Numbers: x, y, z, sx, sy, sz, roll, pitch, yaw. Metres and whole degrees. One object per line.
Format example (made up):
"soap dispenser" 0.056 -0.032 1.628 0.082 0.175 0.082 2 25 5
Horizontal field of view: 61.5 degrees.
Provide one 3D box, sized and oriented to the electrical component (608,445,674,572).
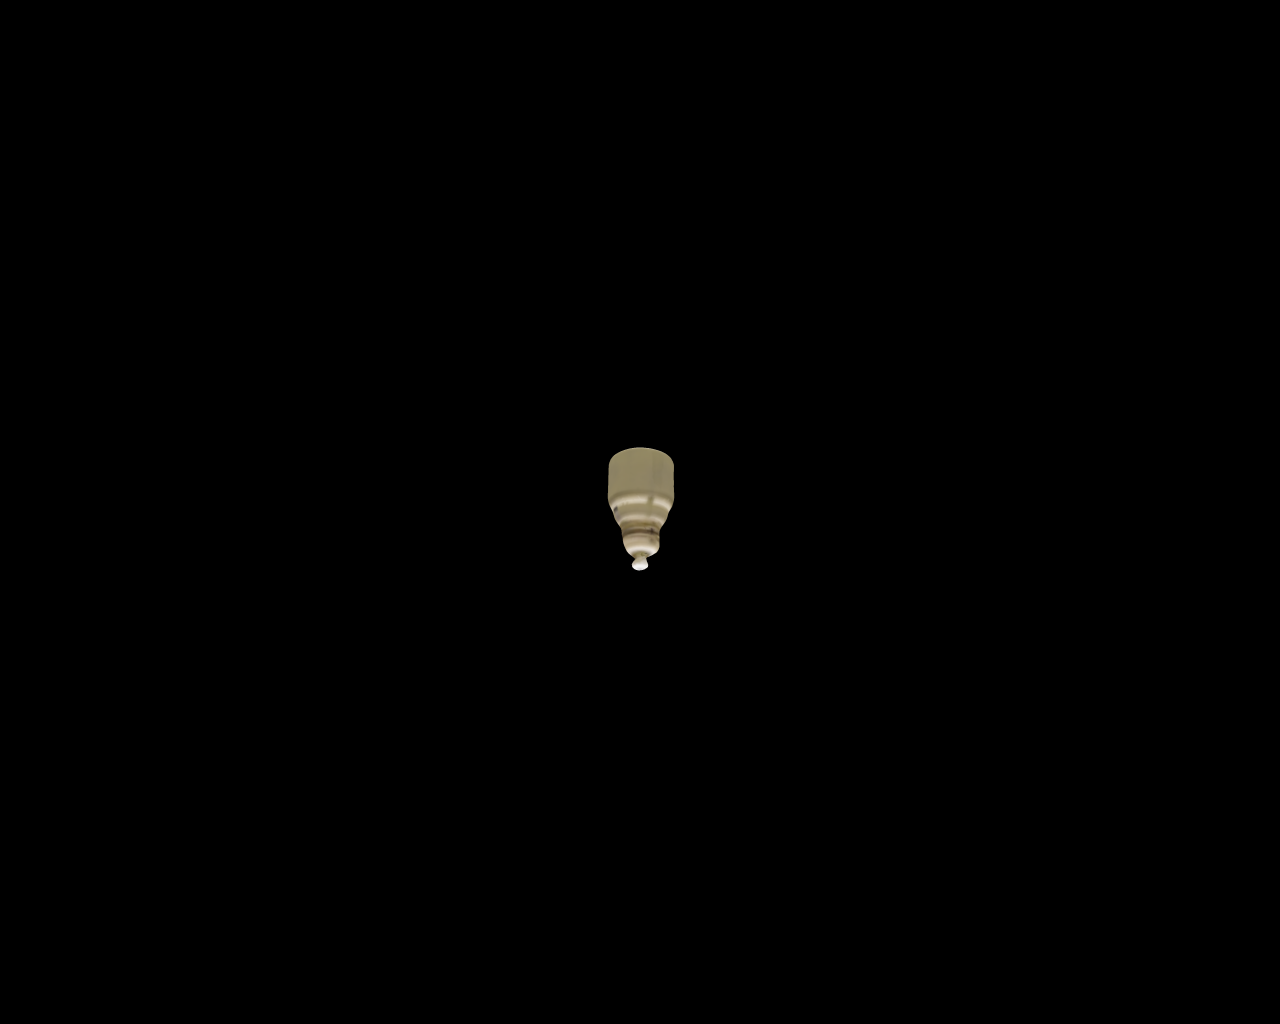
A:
"electrical component" 0.001 -0.003 0.650 0.040 0.078 0.040 0 -21 0
